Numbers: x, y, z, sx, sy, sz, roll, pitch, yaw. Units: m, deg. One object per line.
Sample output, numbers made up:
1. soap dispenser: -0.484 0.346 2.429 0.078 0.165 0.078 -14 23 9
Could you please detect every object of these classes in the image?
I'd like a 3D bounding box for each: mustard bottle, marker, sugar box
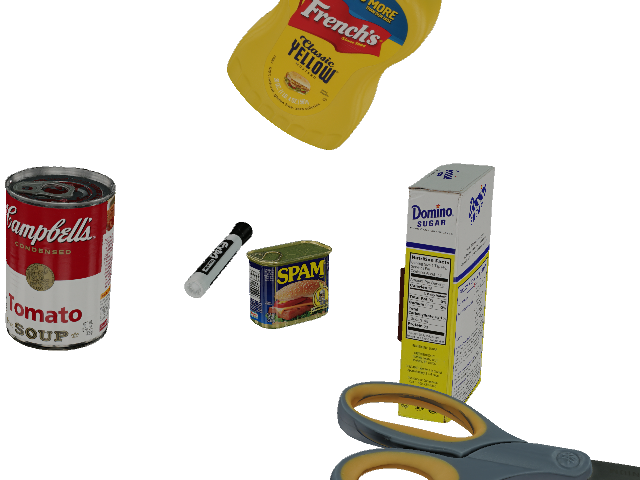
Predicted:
1. mustard bottle: 0.020 -0.145 0.664 0.192 0.096 0.058 -50 3 45
2. marker: -0.091 0.015 0.979 0.020 0.020 0.121 0 27 21
3. sugar box: 0.093 0.037 0.792 0.048 0.176 0.093 6 17 23

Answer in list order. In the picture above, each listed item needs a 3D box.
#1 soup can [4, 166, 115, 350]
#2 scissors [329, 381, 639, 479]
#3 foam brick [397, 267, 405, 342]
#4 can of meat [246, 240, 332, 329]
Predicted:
1. soup can: -0.169 0.011 0.687 0.068 0.102 0.068 6 22 -3
2. scissors: 0.092 0.107 0.452 0.202 0.016 0.096 16 33 24
3. foam brick: 0.112 0.066 1.045 0.051 0.078 0.053 -10 19 -33
4. can of meat: -0.037 0.052 1.269 0.101 0.084 0.058 -11 20 -35
